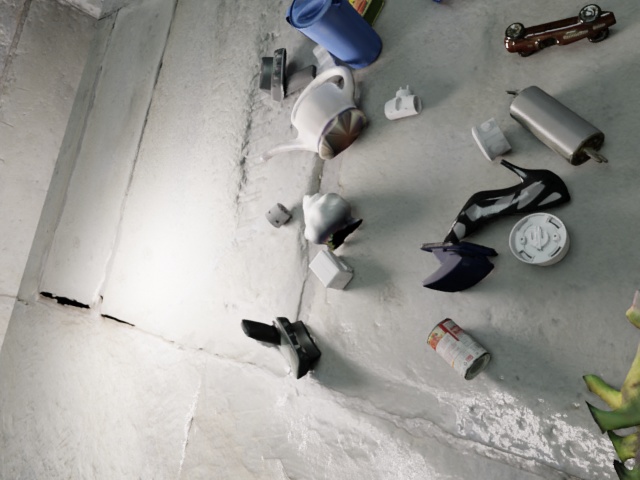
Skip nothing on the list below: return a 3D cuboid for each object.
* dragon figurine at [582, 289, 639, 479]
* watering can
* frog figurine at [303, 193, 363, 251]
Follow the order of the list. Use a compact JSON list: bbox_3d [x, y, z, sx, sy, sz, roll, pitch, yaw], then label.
[{"bbox_3d":[0.536,0.272,0.733,0.241,0.121,0.418,-27,63,20],"label":"dragon figurine"},{"bbox_3d":[-0.015,-0.291,1.353,0.343,0.103,0.228,-50,51,18],"label":"watering can"},{"bbox_3d":[0.004,-0.063,1.253,0.162,0.123,0.134,49,127,26],"label":"frog figurine"}]
